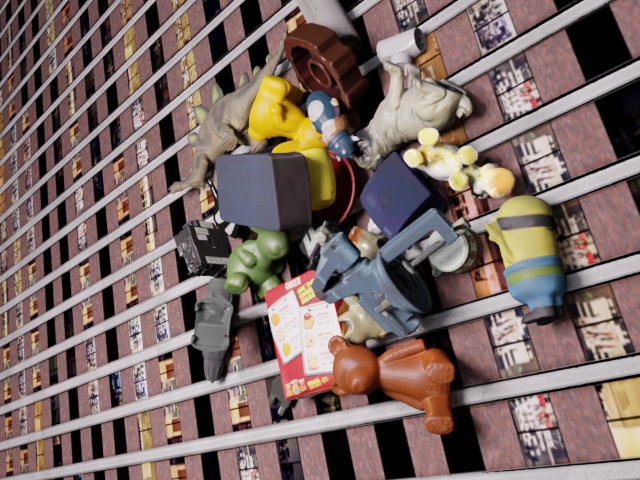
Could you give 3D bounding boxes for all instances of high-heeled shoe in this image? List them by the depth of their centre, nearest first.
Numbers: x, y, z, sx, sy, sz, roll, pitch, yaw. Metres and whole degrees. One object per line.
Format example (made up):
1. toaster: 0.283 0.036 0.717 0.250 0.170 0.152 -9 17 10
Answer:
1. high-heeled shoe: -0.137 -0.106 1.164 0.249 0.086 0.145 -25 98 20

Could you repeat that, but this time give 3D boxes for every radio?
1. radio: -0.108 -0.091 0.966 0.230 0.073 0.131 10 107 53

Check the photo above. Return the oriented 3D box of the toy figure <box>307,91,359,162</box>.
1. toy figure: 0.018 -0.202 0.956 0.064 0.058 0.155 104 151 -49

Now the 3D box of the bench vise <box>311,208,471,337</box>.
1. bench vise: 0.110 0.027 0.808 0.240 0.129 0.223 -40 88 25

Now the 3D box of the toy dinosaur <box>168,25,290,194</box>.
1. toy dinosaur: -0.204 -0.267 1.212 0.471 0.105 0.199 -40 57 25

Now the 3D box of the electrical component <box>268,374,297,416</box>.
1. electrical component: -0.071 0.299 1.073 0.063 0.021 0.094 34 106 39

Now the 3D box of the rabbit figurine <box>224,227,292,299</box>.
1. rabbit figurine: -0.103 0.022 1.079 0.170 0.121 0.159 -43 36 45

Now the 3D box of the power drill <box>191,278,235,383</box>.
1. power drill: -0.216 0.191 1.122 0.086 0.207 0.232 6 81 0

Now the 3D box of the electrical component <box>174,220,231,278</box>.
1. electrical component: -0.260 0.018 1.211 0.058 0.115 0.134 -37 62 26

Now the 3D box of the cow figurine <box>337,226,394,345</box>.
1. cow figurine: 0.083 0.085 0.921 0.127 0.085 0.195 17 79 3

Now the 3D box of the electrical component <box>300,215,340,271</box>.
1. electrical component: -0.002 -0.003 0.963 0.074 0.048 0.119 -63 26 24

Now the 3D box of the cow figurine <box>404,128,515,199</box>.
1. cow figurine: 0.221 -0.109 0.841 0.167 0.098 0.068 30 98 16

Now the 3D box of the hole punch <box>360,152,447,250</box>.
1. hole punch: 0.130 -0.068 0.888 0.116 0.092 0.142 -40 63 11

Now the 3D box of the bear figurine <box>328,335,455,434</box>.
1. bear figurine: 0.104 0.213 0.831 0.196 0.132 0.120 3 101 7

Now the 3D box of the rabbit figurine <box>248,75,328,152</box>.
1. rabbit figurine: -0.049 -0.221 1.051 0.173 0.122 0.162 24 88 5

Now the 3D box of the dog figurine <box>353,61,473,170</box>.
1. dog figurine: 0.151 -0.185 0.913 0.173 0.121 0.190 44 126 39

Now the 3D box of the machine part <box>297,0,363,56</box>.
1. machine part: 0.017 -0.431 1.059 0.079 0.079 0.243 -40 61 30

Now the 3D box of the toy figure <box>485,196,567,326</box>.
1. toy figure: 0.300 0.025 0.756 0.089 0.082 0.180 -21 66 25

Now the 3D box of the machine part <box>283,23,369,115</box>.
1. machine part: 0.010 -0.316 0.994 0.056 0.179 0.180 -44 52 -11
